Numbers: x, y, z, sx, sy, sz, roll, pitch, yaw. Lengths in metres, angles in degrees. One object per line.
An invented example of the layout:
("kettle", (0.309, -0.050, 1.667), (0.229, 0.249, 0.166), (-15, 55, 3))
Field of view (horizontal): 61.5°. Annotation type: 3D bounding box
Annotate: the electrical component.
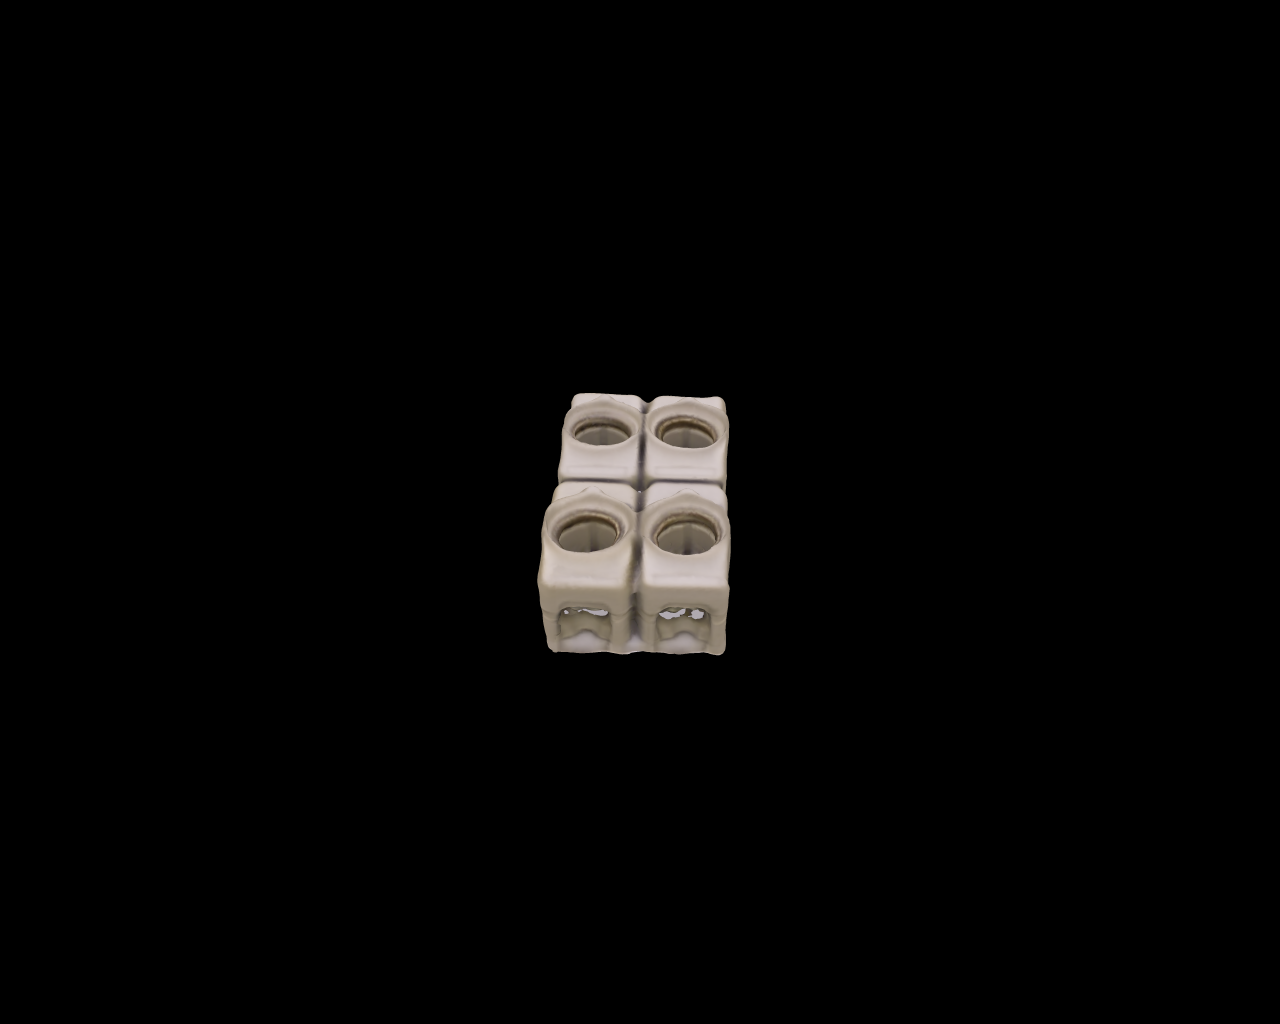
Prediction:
("electrical component", (0.001, -0.003, 0.650), (0.105, 0.060, 0.186), (2, 40, 2))
